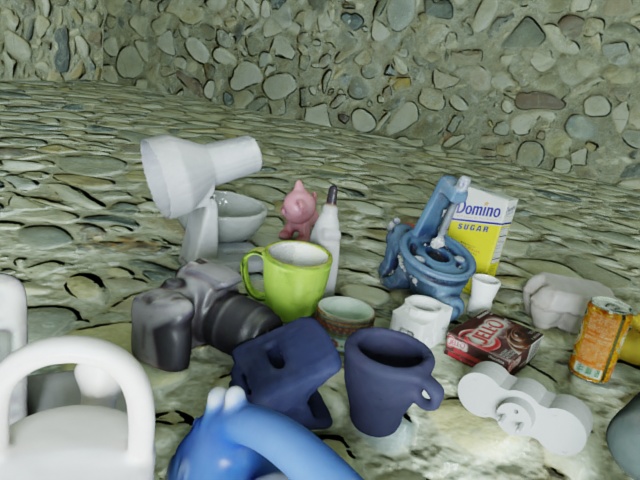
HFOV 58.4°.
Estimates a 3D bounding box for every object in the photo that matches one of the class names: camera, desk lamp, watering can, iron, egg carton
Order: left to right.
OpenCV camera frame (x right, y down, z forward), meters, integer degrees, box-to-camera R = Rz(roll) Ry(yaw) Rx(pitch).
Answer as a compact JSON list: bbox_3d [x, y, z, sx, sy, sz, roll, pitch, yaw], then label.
[{"bbox_3d":[-0.154,0.140,0.351,0.101,0.194,0.172,-3,22,-31],"label":"watering can"},{"bbox_3d":[-0.172,-0.058,0.884,0.204,0.213,0.117,-4,23,-33],"label":"desk lamp"},{"bbox_3d":[-0.122,0.088,0.662,0.136,0.101,0.143,19,21,27],"label":"camera"},{"bbox_3d":[-0.033,0.175,0.389,0.119,0.141,0.257,-10,26,-43],"label":"iron"},{"bbox_3d":[0.401,0.103,0.908,0.150,0.069,0.107,10,19,1],"label":"egg carton"}]

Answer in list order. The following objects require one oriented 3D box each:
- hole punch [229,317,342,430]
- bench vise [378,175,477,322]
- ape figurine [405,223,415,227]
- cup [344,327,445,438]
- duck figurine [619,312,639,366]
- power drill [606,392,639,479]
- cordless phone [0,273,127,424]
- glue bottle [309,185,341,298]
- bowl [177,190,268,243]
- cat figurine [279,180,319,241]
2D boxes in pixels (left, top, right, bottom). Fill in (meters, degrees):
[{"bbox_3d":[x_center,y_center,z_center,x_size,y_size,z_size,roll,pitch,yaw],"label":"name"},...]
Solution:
[{"bbox_3d":[-0.038,0.135,0.580,0.101,0.091,0.108,1,21,-22],"label":"hole punch"},{"bbox_3d":[0.156,-0.007,0.881,0.122,0.220,0.206,-8,25,-40],"label":"bench vise"},{"bbox_3d":[0.154,0.015,1.015,0.076,0.092,0.077,-5,24,-36],"label":"ape figurine"},{"bbox_3d":[0.072,0.154,0.571,0.092,0.095,0.117,-6,24,-38],"label":"cup"},{"bbox_3d":[0.485,0.134,0.833,0.105,0.086,0.077,5,19,-12],"label":"duck figurine"},{"bbox_3d":[0.295,0.169,0.455,0.230,0.208,0.075,-6,24,-36],"label":"power drill"},{"bbox_3d":[-0.203,0.112,0.426,0.148,0.185,0.093,-3,23,-32],"label":"cordless phone"},{"bbox_3d":[0.008,0.003,0.855,0.037,0.173,0.078,1,20,-21],"label":"glue bottle"},{"bbox_3d":[-0.179,-0.032,1.022,0.167,0.075,0.167,8,19,-3],"label":"bowl"},{"bbox_3d":[-0.033,-0.058,1.098,0.067,0.118,0.128,15,20,18],"label":"cat figurine"}]
